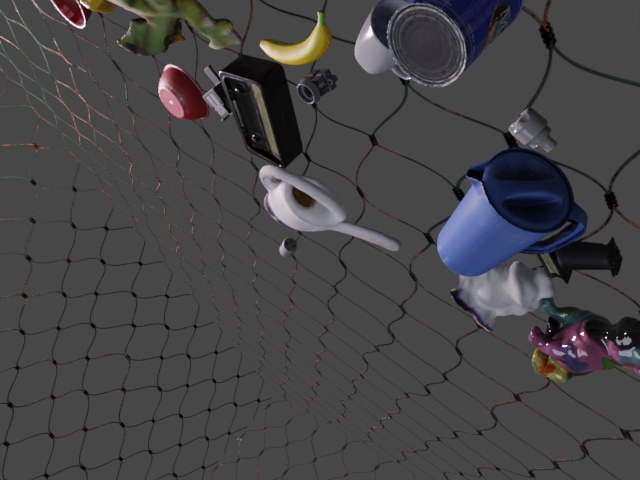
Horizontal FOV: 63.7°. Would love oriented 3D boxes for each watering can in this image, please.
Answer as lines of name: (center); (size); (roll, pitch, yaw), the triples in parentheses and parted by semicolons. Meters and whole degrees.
watering can: (0.004, -0.059, 1.179); (0.346, 0.105, 0.223); (33, 165, -14)

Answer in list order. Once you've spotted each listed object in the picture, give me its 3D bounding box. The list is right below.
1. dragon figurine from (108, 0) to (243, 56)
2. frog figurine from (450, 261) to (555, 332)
dragon figurine: (-0.348, -0.437, 0.964); (0.410, 0.125, 0.237); (7, 147, -9)
frog figurine: (0.338, 0.079, 0.942); (0.157, 0.124, 0.137); (-37, 90, 28)
